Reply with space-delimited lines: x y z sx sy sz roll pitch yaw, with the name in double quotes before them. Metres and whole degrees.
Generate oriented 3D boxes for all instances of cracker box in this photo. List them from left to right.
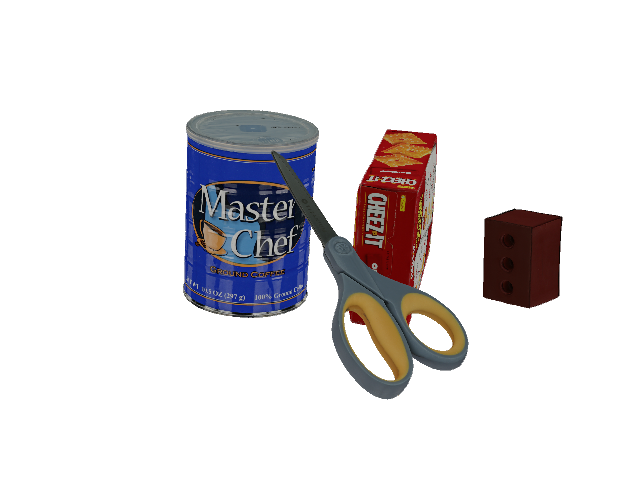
"cracker box" 0.085 -0.019 1.212 0.072 0.164 0.213 6 23 10

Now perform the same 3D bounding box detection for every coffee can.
"coffee can" -0.057 -0.023 0.848 0.103 0.140 0.103 4 21 -2

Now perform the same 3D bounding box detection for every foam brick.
"foam brick" 0.183 0.016 0.967 0.053 0.078 0.051 12 21 41

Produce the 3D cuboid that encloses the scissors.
"scissors" 0.032 0.015 0.685 0.096 0.202 0.016 4 -44 -22
